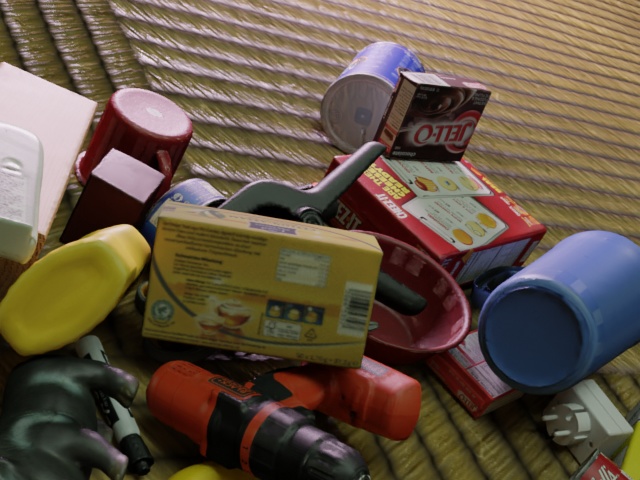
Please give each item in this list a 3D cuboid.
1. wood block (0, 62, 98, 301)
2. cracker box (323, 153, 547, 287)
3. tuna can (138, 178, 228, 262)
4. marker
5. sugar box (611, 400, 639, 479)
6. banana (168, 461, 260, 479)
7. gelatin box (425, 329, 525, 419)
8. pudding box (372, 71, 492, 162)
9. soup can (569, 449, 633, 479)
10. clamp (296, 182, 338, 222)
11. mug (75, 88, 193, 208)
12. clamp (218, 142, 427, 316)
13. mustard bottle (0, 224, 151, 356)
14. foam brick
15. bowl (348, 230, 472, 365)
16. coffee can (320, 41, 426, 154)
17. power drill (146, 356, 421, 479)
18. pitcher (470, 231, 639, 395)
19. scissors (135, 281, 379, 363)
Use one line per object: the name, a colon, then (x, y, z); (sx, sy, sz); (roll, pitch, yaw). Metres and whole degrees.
wood block: (-0.249, -0.044, 0.842); (0.090, 0.090, 0.206); (22, 31, -14)
cracker box: (0.119, -0.024, 1.152); (0.213, 0.072, 0.164); (-12, 49, -48)
tuna can: (-0.115, -0.010, 0.913); (0.034, 0.086, 0.085); (40, 32, 19)
marker: (-0.147, 0.118, 0.763); (0.020, 0.020, 0.121); (2, 41, -39)
sugar box: (0.322, 0.219, 1.000); (0.093, 0.048, 0.176); (36, 32, 9)
banana: (-0.039, 0.185, 0.745); (0.197, 0.037, 0.070); (8, 47, -33)
gelatin box: (0.151, 0.124, 1.004); (0.089, 0.030, 0.073); (-12, 52, -50)
pudding box: (0.122, -0.133, 1.160); (0.113, 0.090, 0.039); (1, 32, -35)
soup can: (0.250, 0.234, 0.892); (0.102, 0.069, 0.068); (41, 32, 16)
clamp: (-0.023, -0.025, 1.021); (0.120, 0.039, 0.171); (12, 22, 28)
mug: (-0.163, -0.077, 0.971); (0.093, 0.082, 0.117); (7, 38, -35)
clamp: (-0.006, 0.001, 0.907); (0.209, 0.036, 0.164); (-10, 72, -31)
mustard bottle: (-0.171, 0.029, 0.785); (0.058, 0.096, 0.191); (51, 2, -6)
foam brick: (-0.174, -0.027, 0.893); (0.051, 0.078, 0.053); (31, 31, -4)
bowl: (0.055, 0.063, 0.976); (0.162, 0.055, 0.162); (17, 34, -12)
coffee can: (0.067, -0.172, 1.289); (0.103, 0.103, 0.140); (31, 30, 0)
power drill: (-0.004, 0.127, 0.774); (0.185, 0.057, 0.187); (22, 13, 34)
pitcher: (0.230, 0.068, 1.031); (0.145, 0.149, 0.242); (59, 28, 9)
scissors: (-0.055, 0.077, 0.863); (0.201, 0.016, 0.096); (14, 40, 1)
